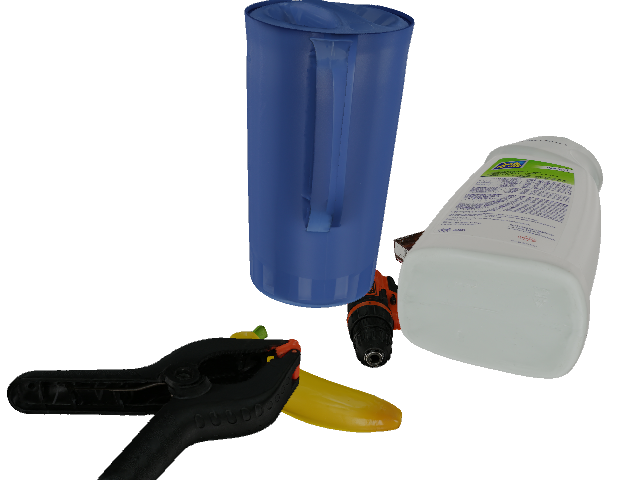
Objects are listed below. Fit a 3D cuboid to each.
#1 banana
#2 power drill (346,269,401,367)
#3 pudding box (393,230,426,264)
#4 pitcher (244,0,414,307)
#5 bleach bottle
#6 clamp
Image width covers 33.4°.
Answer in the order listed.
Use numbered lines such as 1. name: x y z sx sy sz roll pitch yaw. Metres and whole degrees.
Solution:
1. banana: -0.021 0.110 0.855 0.069 0.037 0.198 -23 32 -30
2. power drill: 0.123 0.084 1.214 0.187 0.057 0.184 -1 27 -1
3. pudding box: 0.180 0.015 1.597 0.113 0.039 0.090 -18 27 -20
4. pitcher: 0.000 -0.068 0.869 0.145 0.243 0.148 22 29 37
5. bleach bottle: 0.130 -0.011 0.644 0.103 0.068 0.250 11 26 20
6. clamp: -0.078 0.097 0.602 0.171 0.039 0.120 -12 38 -25
